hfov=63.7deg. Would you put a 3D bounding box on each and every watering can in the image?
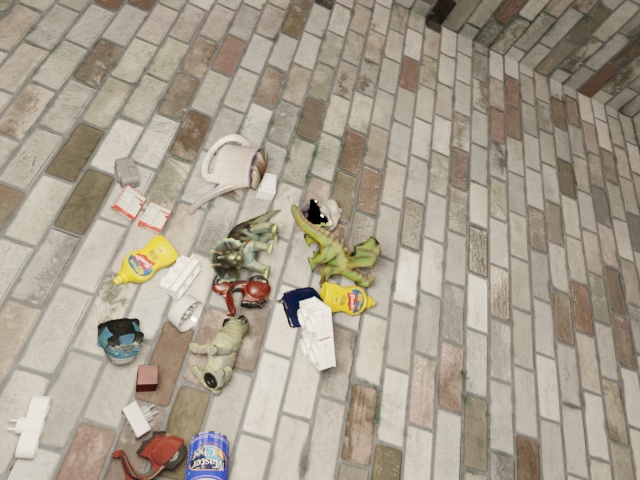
[{"bbox_3d":[-0.303,-0.218,1.744,0.224,0.102,0.355,8,61,11],"label":"watering can"}]

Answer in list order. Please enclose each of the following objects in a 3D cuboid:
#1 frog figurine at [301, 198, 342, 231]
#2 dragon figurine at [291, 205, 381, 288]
[{"bbox_3d":[0.006,-0.092,1.835,0.138,0.121,0.161,34,17,8],"label":"frog figurine"},{"bbox_3d":[0.075,0.028,1.662,0.242,0.401,0.125,-11,41,13],"label":"dragon figurine"}]
